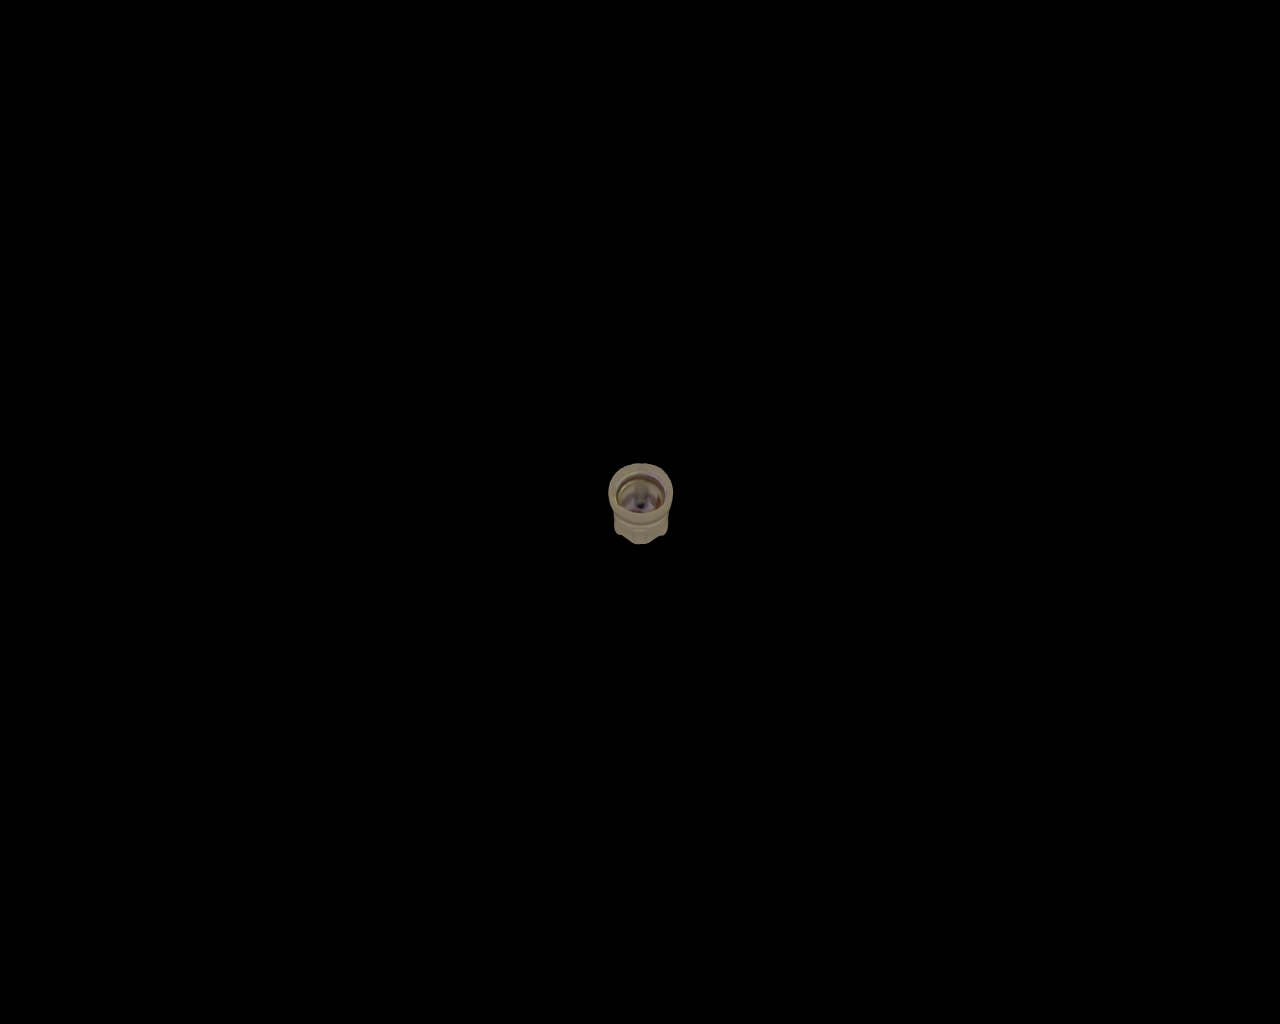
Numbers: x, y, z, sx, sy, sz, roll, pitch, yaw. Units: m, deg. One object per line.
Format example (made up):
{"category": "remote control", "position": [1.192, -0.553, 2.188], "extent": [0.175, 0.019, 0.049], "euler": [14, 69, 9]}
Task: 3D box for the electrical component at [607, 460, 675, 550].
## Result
{"category": "electrical component", "position": [0.001, -0.003, 0.650], "extent": [0.040, 0.040, 0.046], "euler": [0, -32, 0]}
